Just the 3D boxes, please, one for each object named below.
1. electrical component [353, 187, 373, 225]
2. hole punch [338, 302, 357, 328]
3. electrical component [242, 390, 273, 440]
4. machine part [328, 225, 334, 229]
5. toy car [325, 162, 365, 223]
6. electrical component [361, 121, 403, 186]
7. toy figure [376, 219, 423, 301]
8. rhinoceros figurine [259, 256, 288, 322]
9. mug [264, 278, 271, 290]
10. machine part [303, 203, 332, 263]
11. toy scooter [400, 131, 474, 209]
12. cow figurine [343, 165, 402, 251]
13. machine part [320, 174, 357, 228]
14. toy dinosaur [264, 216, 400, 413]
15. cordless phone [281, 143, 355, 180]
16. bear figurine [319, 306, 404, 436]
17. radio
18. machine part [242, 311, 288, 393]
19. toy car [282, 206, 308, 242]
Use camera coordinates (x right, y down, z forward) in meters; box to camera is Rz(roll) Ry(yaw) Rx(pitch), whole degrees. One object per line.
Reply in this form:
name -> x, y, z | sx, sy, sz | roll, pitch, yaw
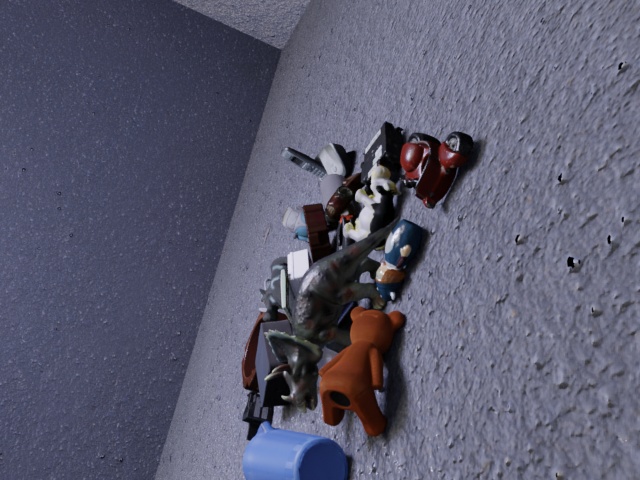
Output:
electrical component -> 0.109, -0.070, 1.207 | 0.078, 0.045, 0.102 | 154, 133, -68
hole punch -> 0.003, 0.147, 1.175 | 0.142, 0.092, 0.116 | -54, 14, -13
electrical component -> -0.167, 0.467, 1.423 | 0.047, 0.075, 0.119 | -50, 23, 50
machine part -> 0.016, -0.048, 1.483 | 0.084, 0.039, 0.139 | -66, 14, -13
toy car -> 0.070, -0.118, 1.258 | 0.202, 0.053, 0.089 | -51, -12, -46
electrical component -> 0.142, -0.178, 1.205 | 0.115, 0.058, 0.134 | 126, 156, -48
toy figure -> 0.140, 0.039, 0.986 | 0.064, 0.058, 0.154 | -7, -59, -66
rhinoceros figurine -> -0.112, 0.132, 1.459 | 0.073, 0.112, 0.190 | 56, -143, -57
mug -> -0.102, 0.143, 1.531 | 0.080, 0.109, 0.107 | 116, 152, -47
machine part -> -0.003, -0.004, 1.334 | 0.179, 0.056, 0.179 | -100, 0, -90
toy scooter -> 0.195, -0.124, 0.964 | 0.184, 0.075, 0.135 | 23, 95, 68
cow figurine -> 0.122, -0.067, 1.113 | 0.098, 0.068, 0.167 | 28, 102, 39
machine part -> 0.045, -0.102, 1.383 | 0.243, 0.079, 0.079 | -100, 34, -57
toy dinosaur -> 0.014, 0.121, 1.050 | 0.131, 0.192, 0.404 | 6, 79, 70
cordless phone -> -0.009, -0.231, 1.505 | 0.146, 0.184, 0.089 | -33, 36, 63
bear figurine -> 0.076, 0.214, 0.930 | 0.196, 0.120, 0.131 | -53, -45, -46
radio -> -0.107, 0.297, 1.285 | 0.229, 0.073, 0.131 | 105, 157, -49
machine part -> -0.146, 0.312, 1.509 | 0.202, 0.087, 0.201 | -115, 47, -68
toy car -> -0.061, -0.062, 1.620 | 0.109, 0.103, 0.162 | -67, 20, 8
